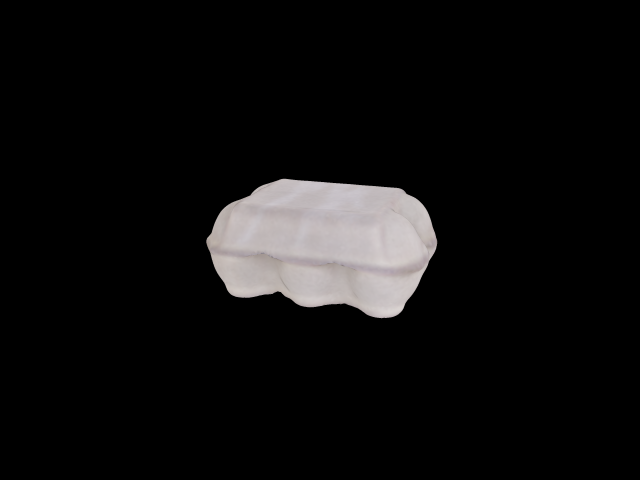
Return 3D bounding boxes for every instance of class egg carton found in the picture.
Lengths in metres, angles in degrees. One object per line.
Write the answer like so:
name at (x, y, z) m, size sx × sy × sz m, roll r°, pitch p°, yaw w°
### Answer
egg carton at (0.004, 0.001, 0.400) m, size 0.150 × 0.069 × 0.107 m, roll 6°, pitch 19°, yaw 16°
